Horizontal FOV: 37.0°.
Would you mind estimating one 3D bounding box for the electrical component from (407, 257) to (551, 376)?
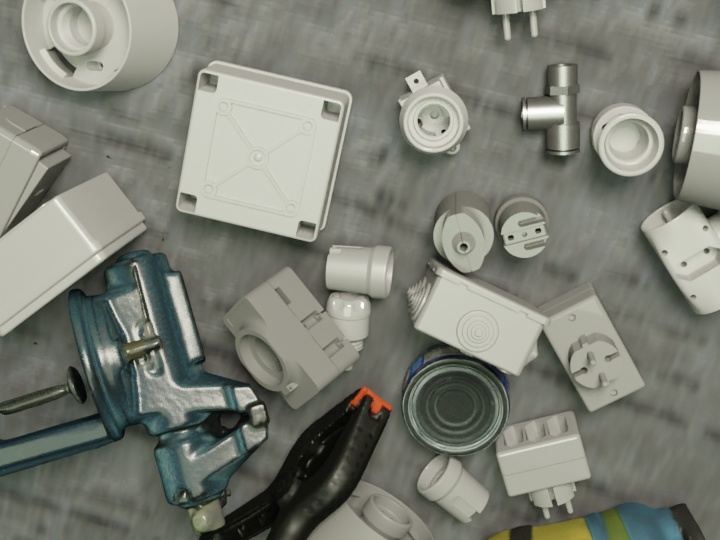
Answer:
[{"bbox_3d":[0.084,0.034,0.790,0.100,0.099,0.048,25,95,-3],"label":"electrical component"}]

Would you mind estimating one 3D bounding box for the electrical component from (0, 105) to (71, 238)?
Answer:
[{"bbox_3d":[-0.268,-0.066,0.809,0.061,0.061,0.096,31,107,-4],"label":"electrical component"}]

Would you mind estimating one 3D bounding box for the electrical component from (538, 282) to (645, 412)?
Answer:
[{"bbox_3d":[0.174,0.064,0.802,0.047,0.075,0.083,-28,102,13],"label":"electrical component"}]

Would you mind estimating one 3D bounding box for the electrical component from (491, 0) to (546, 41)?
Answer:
[{"bbox_3d":[0.108,-0.198,0.743,0.083,0.047,0.075,-6,106,7],"label":"electrical component"}]

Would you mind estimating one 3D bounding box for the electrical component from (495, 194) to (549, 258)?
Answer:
[{"bbox_3d":[0.120,-0.032,0.793,0.040,0.046,0.040,1,107,5],"label":"electrical component"}]

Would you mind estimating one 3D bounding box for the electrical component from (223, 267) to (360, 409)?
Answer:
[{"bbox_3d":[-0.055,0.054,0.812,0.089,0.056,0.050,51,143,3],"label":"electrical component"}]

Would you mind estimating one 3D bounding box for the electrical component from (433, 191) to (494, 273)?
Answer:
[{"bbox_3d":[0.075,-0.027,0.780,0.043,0.081,0.043,1,107,5],"label":"electrical component"}]

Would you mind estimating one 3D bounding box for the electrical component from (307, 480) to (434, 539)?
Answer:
[{"bbox_3d":[0.007,0.214,0.852,0.099,0.099,0.064,32,101,-5],"label":"electrical component"}]

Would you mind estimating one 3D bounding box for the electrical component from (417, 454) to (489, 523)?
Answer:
[{"bbox_3d":[0.075,0.176,0.864,0.046,0.040,0.040,42,106,-14],"label":"electrical component"}]

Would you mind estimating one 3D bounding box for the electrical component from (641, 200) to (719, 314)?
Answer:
[{"bbox_3d":[0.260,-0.020,0.785,0.079,0.043,0.077,-33,101,14],"label":"electrical component"}]

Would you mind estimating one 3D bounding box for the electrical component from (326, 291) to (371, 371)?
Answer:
[{"bbox_3d":[-0.010,0.048,0.835,0.035,0.035,0.061,4,109,4],"label":"electrical component"}]

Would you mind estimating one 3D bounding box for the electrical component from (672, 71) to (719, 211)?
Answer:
[{"bbox_3d":[0.251,-0.089,0.740,0.064,0.099,0.099,9,107,9],"label":"electrical component"}]

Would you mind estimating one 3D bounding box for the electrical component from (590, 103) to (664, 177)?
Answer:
[{"bbox_3d":[0.189,-0.093,0.763,0.045,0.055,0.045,1,107,5],"label":"electrical component"}]

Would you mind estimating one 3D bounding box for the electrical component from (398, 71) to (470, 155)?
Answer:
[{"bbox_3d":[0.053,-0.110,0.771,0.048,0.055,0.066,-27,103,12],"label":"electrical component"}]

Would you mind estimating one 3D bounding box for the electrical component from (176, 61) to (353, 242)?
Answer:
[{"bbox_3d":[-0.070,-0.087,0.788,0.109,0.056,0.108,13,107,1],"label":"electrical component"}]

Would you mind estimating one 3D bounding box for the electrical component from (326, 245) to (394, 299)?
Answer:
[{"bbox_3d":[0.000,0.000,0.817,0.046,0.040,0.040,6,107,9],"label":"electrical component"}]

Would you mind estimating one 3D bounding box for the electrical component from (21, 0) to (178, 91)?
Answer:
[{"bbox_3d":[-0.191,-0.177,0.780,0.099,0.064,0.099,5,107,18],"label":"electrical component"}]

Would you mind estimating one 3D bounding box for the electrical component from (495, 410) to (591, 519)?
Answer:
[{"bbox_3d":[0.148,0.161,0.848,0.066,0.047,0.076,-15,105,9],"label":"electrical component"}]

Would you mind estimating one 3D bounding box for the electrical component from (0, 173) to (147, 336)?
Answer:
[{"bbox_3d":[-0.227,-0.014,0.797,0.109,0.108,0.056,-35,98,14],"label":"electrical component"}]
